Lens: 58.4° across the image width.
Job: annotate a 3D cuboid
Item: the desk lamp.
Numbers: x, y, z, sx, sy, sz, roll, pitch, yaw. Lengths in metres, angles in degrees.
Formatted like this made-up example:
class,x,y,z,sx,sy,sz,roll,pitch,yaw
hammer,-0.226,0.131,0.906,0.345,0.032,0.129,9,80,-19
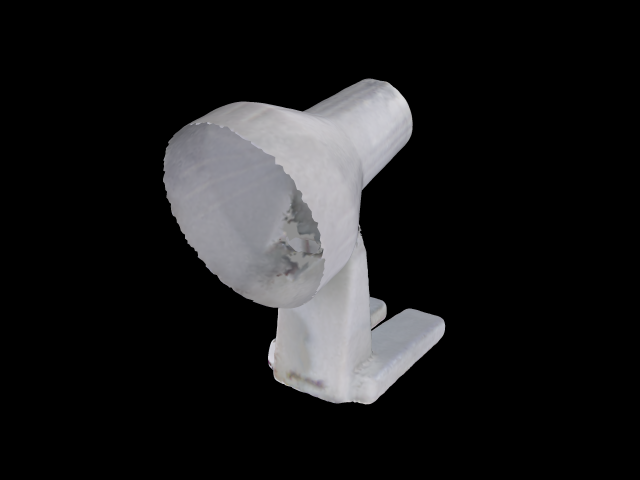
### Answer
class,x,y,z,sx,sy,sz,roll,pitch,yaw
desk lamp,0.004,0.001,0.400,0.117,0.214,0.204,14,24,34
